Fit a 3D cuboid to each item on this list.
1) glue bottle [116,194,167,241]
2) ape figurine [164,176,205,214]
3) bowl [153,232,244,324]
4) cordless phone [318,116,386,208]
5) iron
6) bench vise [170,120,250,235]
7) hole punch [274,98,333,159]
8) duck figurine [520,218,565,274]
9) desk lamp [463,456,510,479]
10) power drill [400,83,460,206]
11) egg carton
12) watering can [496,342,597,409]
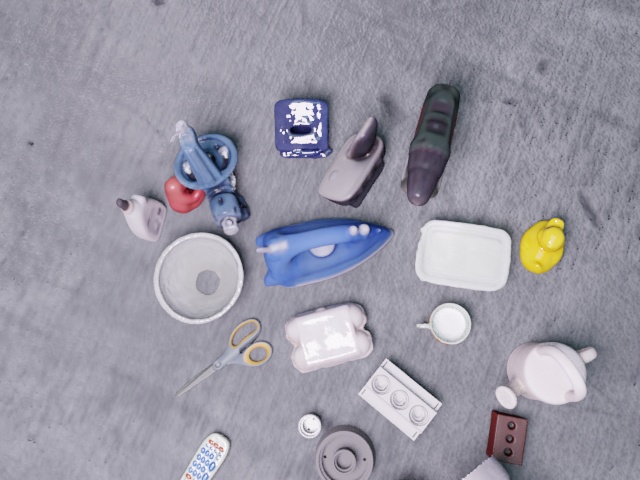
[{"bbox_3d":[-0.331,-0.049,1.046,0.037,0.173,0.078,13,80,7],"label":"glue bottle"},{"bbox_3d":[-0.265,-0.094,1.091,0.077,0.092,0.076,31,83,9],"label":"ape figurine"},{"bbox_3d":[-0.217,0.073,1.064,0.167,0.075,0.167,-1,79,4],"label":"bowl"},{"bbox_3d":[0.057,-0.143,1.030,0.094,0.185,0.148,27,82,9],"label":"cordless phone"},{"bbox_3d":[0.009,0.004,1.028,0.258,0.141,0.118,-15,78,1],"label":"iron"},{"bbox_3d":[-0.187,-0.121,1.026,0.121,0.220,0.207,-40,79,-4],"label":"bench vise"},{"bbox_3d":[-0.032,-0.212,1.098,0.108,0.091,0.101,0,79,4],"label":"hole punch"},{"bbox_3d":[0.406,0.008,1.027,0.077,0.086,0.105,24,82,9],"label":"duck figurine"},{"bbox_3d":[0.273,0.436,0.889,0.118,0.213,0.203,-39,79,-4],"label":"desk lamp"},{"bbox_3d":[0.190,-0.146,1.010,0.075,0.208,0.230,13,80,7],"label":"power drill"},{"bbox_3d":[0.015,0.174,1.031,0.150,0.069,0.107,-16,78,1],"label":"egg carton"},{"bbox_3d":[0.372,0.222,0.933,0.101,0.194,0.173,41,85,11],"label":"watering can"}]
